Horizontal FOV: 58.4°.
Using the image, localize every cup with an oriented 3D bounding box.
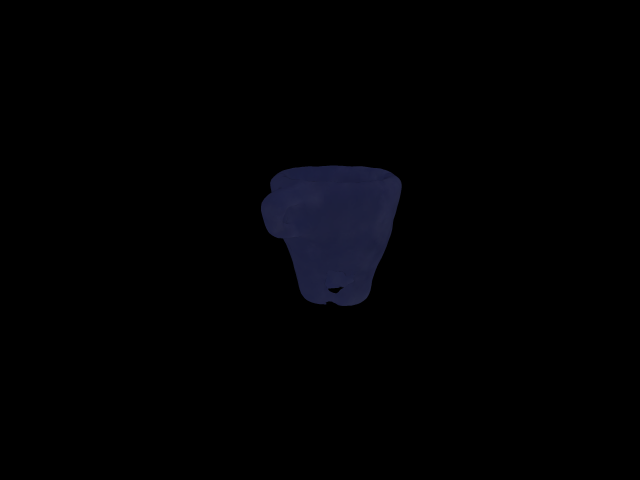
[{"bbox_3d":[0.004,0.001,0.400,0.091,0.095,0.118,11,19,34],"label":"cup"}]
